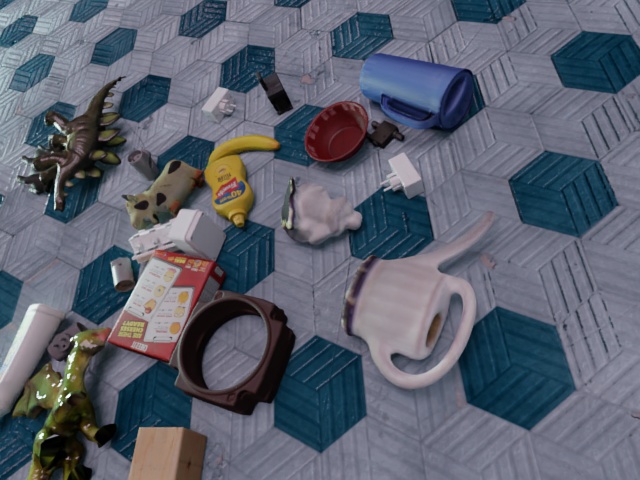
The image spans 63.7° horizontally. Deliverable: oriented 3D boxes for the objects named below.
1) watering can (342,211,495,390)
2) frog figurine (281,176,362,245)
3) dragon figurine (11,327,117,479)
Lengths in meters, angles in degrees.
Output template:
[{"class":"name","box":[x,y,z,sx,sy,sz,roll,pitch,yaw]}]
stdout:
[{"class":"watering can","box":[0.170,0.082,0.908,0.225,0.102,0.353,14,65,27]},{"class":"frog figurine","box":[0.003,-0.054,1.074,0.159,0.120,0.141,9,47,-16]},{"class":"dragon figurine","box":[-0.525,0.358,0.997,0.244,0.120,0.413,21,76,44]}]
